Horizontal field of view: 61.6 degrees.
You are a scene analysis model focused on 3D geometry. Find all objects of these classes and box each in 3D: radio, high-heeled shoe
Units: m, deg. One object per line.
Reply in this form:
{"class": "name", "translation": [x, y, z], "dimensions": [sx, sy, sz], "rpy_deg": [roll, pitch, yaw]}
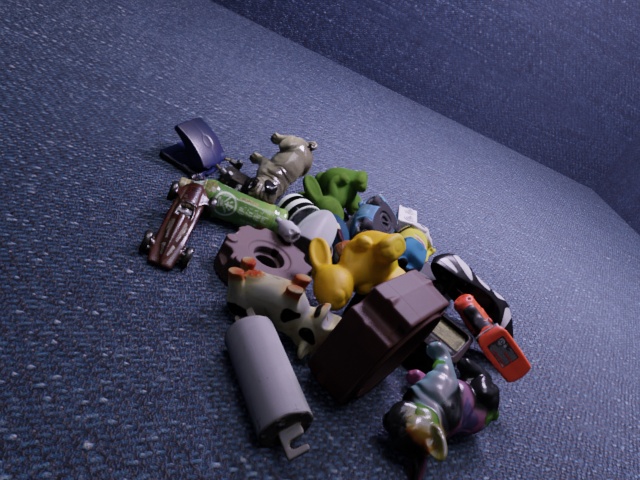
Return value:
{"class": "radio", "translation": [0.164, 0.160, 1.015], "dimensions": [0.230, 0.073, 0.131], "rpy_deg": [37, 28, 16]}
{"class": "high-heeled shoe", "translation": [0.326, 0.139, 1.152], "dimensions": [0.145, 0.086, 0.249], "rpy_deg": [5, 54, -43]}

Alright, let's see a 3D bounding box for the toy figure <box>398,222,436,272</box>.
{"class": "toy figure", "translation": [0.186, 0.024, 1.143], "dimensions": [0.180, 0.089, 0.082], "rpy_deg": [-54, 129, -54]}

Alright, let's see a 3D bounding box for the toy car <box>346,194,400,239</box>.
{"class": "toy car", "translation": [0.109, -0.025, 1.236], "dimensions": [0.109, 0.103, 0.162], "rpy_deg": [54, 42, -19]}

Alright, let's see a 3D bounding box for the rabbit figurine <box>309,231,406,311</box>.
{"class": "rabbit figurine", "translation": [0.048, 0.051, 0.931], "dimensions": [0.163, 0.121, 0.173], "rpy_deg": [27, 49, 32]}

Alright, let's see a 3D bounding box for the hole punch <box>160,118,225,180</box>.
{"class": "hole punch", "translation": [-0.272, -0.203, 1.189], "dimensions": [0.116, 0.092, 0.142], "rpy_deg": [35, 25, 1]}

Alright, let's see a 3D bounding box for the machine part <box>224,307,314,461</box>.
{"class": "machine part", "translation": [-0.075, 0.189, 0.741], "dimensions": [0.079, 0.079, 0.243], "rpy_deg": [8, 36, -35]}

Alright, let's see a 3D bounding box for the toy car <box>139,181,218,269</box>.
{"class": "toy car", "translation": [-0.244, -0.032, 0.940], "dimensions": [0.089, 0.053, 0.202], "rpy_deg": [27, 40, -12]}

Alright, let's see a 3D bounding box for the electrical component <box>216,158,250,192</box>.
{"class": "electrical component", "translation": [-0.195, -0.145, 1.206], "dimensions": [0.078, 0.045, 0.102], "rpy_deg": [30, 28, 2]}

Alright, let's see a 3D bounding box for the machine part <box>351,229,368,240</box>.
{"class": "machine part", "translation": [0.109, 0.043, 1.131], "dimensions": [0.138, 0.039, 0.084], "rpy_deg": [64, 17, -13]}

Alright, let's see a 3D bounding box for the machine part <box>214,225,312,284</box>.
{"class": "machine part", "translation": [-0.100, 0.044, 0.977], "dimensions": [0.179, 0.056, 0.179], "rpy_deg": [24, 28, -14]}

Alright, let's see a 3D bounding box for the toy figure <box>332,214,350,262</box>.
{"class": "toy figure", "translation": [0.046, 0.012, 1.157], "dimensions": [0.064, 0.058, 0.155], "rpy_deg": [35, 25, -47]}

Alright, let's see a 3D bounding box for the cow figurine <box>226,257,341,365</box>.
{"class": "cow figurine", "translation": [-0.057, 0.116, 0.855], "dimensions": [0.195, 0.127, 0.085], "rpy_deg": [18, 27, 7]}

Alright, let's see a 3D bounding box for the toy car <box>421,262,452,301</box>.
{"class": "toy car", "translation": [0.225, 0.071, 1.241], "dimensions": [0.202, 0.056, 0.073], "rpy_deg": [32, 35, 7]}

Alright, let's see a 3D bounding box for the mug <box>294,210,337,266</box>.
{"class": "mug", "translation": [-0.002, -0.003, 1.094], "dimensions": [0.109, 0.081, 0.107], "rpy_deg": [55, 49, -26]}

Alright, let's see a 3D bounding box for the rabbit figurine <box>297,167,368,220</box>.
{"class": "rabbit figurine", "translation": [0.027, -0.101, 1.278], "dimensions": [0.159, 0.121, 0.170], "rpy_deg": [24, 43, -3]}

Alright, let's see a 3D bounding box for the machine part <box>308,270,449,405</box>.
{"class": "machine part", "translation": [0.093, 0.151, 0.827], "dimensions": [0.087, 0.201, 0.201], "rpy_deg": [45, 31, 22]}

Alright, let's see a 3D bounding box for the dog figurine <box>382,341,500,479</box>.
{"class": "dog figurine", "translation": [0.190, 0.278, 0.821], "dimensions": [0.191, 0.108, 0.219], "rpy_deg": [31, 32, -3]}

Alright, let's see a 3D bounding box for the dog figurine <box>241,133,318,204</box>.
{"class": "dog figurine", "translation": [-0.082, -0.144, 1.184], "dimensions": [0.121, 0.172, 0.191], "rpy_deg": [42, 21, -23]}
